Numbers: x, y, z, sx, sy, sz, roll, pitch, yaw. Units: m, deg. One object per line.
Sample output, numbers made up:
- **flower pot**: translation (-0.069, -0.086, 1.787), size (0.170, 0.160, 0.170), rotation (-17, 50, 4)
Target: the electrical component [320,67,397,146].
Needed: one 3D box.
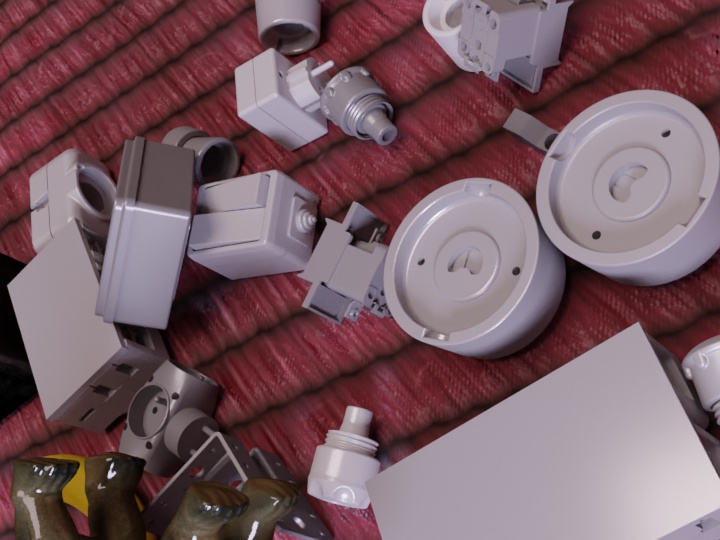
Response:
- **electrical component**: translation (0.004, -0.116, 0.793), size (0.048, 0.048, 0.062), rotation (-47, 56, 11)

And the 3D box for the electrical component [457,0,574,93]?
- **electrical component**: translation (0.101, -0.160, 0.715), size (0.042, 0.064, 0.081), rotation (42, 139, 41)

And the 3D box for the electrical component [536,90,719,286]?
- **electrical component**: translation (0.164, -0.042, 0.624), size (0.108, 0.060, 0.108), rotation (-16, 61, 31)

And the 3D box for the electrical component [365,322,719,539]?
- **electrical component**: translation (0.106, 0.127, 0.592), size (0.186, 0.060, 0.105), rotation (-34, 53, 21)

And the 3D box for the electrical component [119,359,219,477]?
- **electrical component**: translation (-0.130, 0.116, 0.788), size (0.079, 0.044, 0.077), rotation (26, 87, 41)

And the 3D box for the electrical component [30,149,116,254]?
- **electrical component**: translation (-0.251, -0.056, 0.952), size (0.059, 0.054, 0.095), rotation (-29, 55, 24)

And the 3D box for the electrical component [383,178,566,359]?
- **electrical component**: translation (0.076, 0.004, 0.671), size (0.108, 0.060, 0.108), rotation (-16, 61, 31)

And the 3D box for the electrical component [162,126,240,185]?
- **electrical component**: translation (-0.132, -0.092, 0.884), size (0.055, 0.045, 0.045), rotation (22, 84, 42)

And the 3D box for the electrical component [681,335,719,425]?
- **electrical component**: translation (0.200, 0.065, 0.561), size (0.048, 0.048, 0.062), rotation (-26, 63, 26)

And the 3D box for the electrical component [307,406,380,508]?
- **electrical component**: translation (-0.007, 0.120, 0.694), size (0.043, 0.043, 0.062), rotation (2, 70, 38)

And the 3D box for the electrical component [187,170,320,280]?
- **electrical component**: translation (-0.077, -0.035, 0.805), size (0.096, 0.061, 0.061), rotation (-8, 66, 35)

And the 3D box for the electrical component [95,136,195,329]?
- **electrical component**: translation (-0.163, -0.029, 0.822), size (0.108, 0.056, 0.108), rotation (-101, 24, -57)

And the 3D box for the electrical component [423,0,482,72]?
- **electrical component**: translation (0.077, -0.176, 0.760), size (0.055, 0.047, 0.055), rotation (-16, 61, 31)

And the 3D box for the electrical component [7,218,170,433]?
- **electrical component**: translation (-0.220, 0.046, 0.877), size (0.089, 0.062, 0.150), rotation (-42, 51, 14)

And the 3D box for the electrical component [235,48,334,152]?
- **electrical component**: translation (-0.045, -0.138, 0.824), size (0.077, 0.066, 0.047), rotation (-24, 57, 27)

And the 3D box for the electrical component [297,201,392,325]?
- **electrical component**: translation (0.000, 0.000, 0.744), size (0.064, 0.042, 0.081), rotation (23, 85, 38)

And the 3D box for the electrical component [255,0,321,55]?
- **electrical component**: translation (-0.058, -0.208, 0.875), size (0.055, 0.055, 0.047), rotation (-17, 64, 31)
